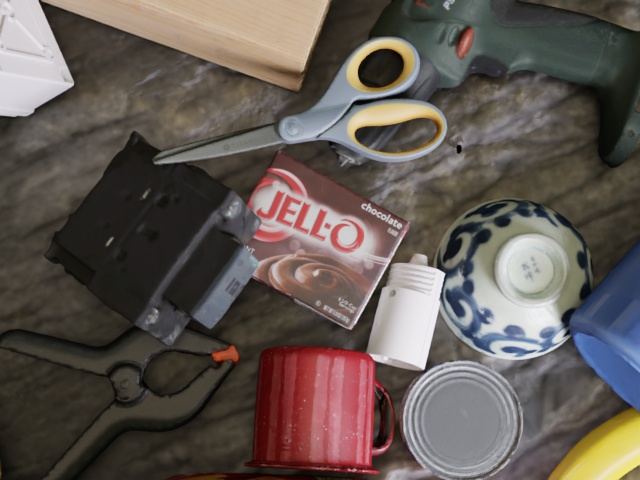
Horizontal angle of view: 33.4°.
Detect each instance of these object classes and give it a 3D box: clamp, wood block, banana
[{"bbox_3d":[-0.145,0.095,0.759,0.171,0.039,0.120,-24,90,-9],"label":"clamp"},{"bbox_3d":[-0.096,-0.191,0.771,0.206,0.090,0.091,19,82,-1],"label":"wood block"},{"bbox_3d":[0.241,0.151,0.770,0.197,0.037,0.069,-16,82,-4],"label":"banana"}]

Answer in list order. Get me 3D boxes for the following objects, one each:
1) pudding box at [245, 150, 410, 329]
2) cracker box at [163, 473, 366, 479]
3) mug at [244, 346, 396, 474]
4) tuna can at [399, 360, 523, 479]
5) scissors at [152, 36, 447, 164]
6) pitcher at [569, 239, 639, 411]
[{"bbox_3d":[-0.005,0.001,0.776,0.113,0.039,0.090,29,82,1],"label":"pudding box"},{"bbox_3d":[-0.029,0.191,0.663,0.164,0.214,0.072,2,83,-3],"label":"cracker box"},{"bbox_3d":[0.006,0.120,0.744,0.117,0.093,0.081,11,75,-32],"label":"mug"},{"bbox_3d":[0.100,0.130,0.768,0.086,0.034,0.086,0,83,-2],"label":"tuna can"},{"bbox_3d":[-0.012,-0.095,0.732,0.201,0.016,0.096,2,85,-5],"label":"scissors"},{"bbox_3d":[0.299,0.019,0.738,0.242,0.149,0.145,-44,127,-8],"label":"pitcher"}]
